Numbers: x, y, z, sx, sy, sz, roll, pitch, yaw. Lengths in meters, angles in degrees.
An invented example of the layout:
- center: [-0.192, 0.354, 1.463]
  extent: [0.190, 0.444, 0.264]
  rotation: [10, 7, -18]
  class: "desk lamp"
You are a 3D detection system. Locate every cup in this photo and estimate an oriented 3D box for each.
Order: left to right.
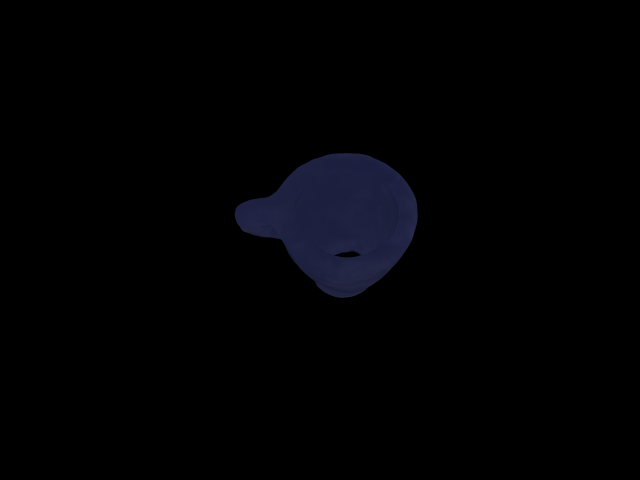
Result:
- center: [0.004, 0.001, 0.400]
  extent: [0.117, 0.095, 0.091]
  rotation: [0, 61, 0]
  class: "cup"
